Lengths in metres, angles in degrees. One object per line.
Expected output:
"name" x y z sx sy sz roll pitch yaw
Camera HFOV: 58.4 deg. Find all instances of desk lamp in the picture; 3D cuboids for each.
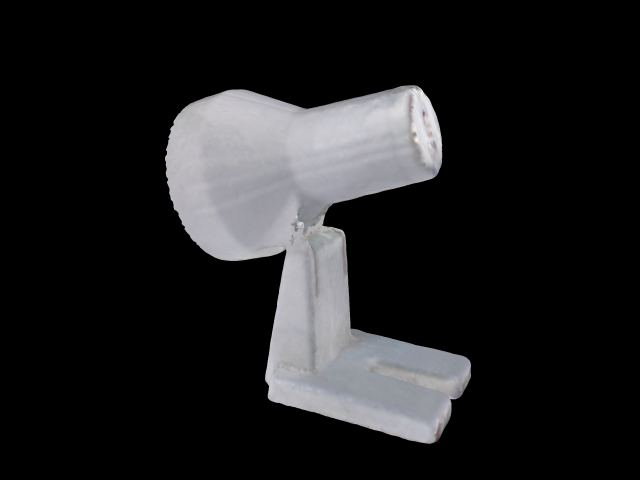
"desk lamp" 0.004 0.001 0.400 0.202 0.214 0.118 8 20 25
